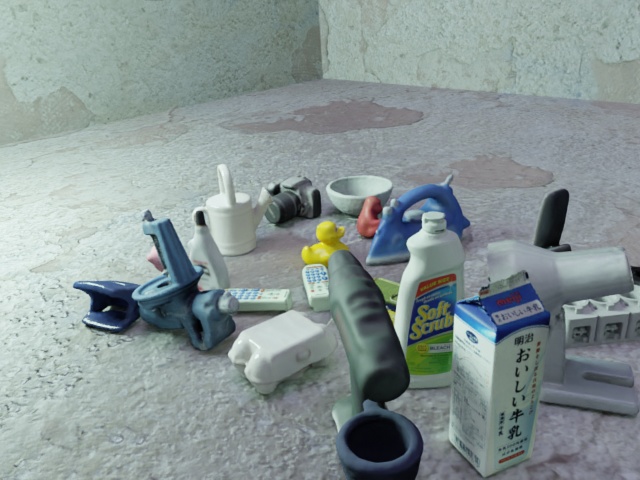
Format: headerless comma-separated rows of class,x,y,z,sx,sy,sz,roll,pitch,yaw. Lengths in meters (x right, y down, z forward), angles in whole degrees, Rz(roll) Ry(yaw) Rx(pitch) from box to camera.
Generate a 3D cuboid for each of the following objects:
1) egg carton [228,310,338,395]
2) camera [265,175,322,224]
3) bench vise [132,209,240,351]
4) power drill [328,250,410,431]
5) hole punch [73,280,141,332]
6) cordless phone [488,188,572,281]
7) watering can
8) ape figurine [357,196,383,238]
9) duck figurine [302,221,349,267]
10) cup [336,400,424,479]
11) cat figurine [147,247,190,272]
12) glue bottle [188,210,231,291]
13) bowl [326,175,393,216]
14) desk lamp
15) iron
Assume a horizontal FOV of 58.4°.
egg carton,-0.053,0.165,0.854,0.151,0.069,0.107,-21,29,-33
camera,-0.087,-0.101,1.423,0.142,0.101,0.137,15,30,36
bench vise,-0.217,0.058,0.934,0.207,0.220,0.121,3,25,14
power drill,0.051,0.146,0.710,0.076,0.208,0.229,-8,24,-9
hole punch,-0.368,0.099,1.022,0.108,0.091,0.101,7,26,23
cordless phone,0.378,0.003,1.015,0.148,0.185,0.093,-16,27,-26
watering can,-0.191,-0.074,1.261,0.173,0.194,0.100,-21,29,-34
ape figurine,0.121,-0.055,1.299,0.076,0.092,0.078,-1,24,6
duck figurine,0.011,0.004,1.188,0.105,0.086,0.077,-14,26,-22
cup,0.063,0.243,0.629,0.091,0.095,0.117,-5,24,-3
cat figurine,-0.273,0.037,1.116,0.128,0.118,0.067,-16,27,-25
glue bottle,-0.213,0.026,1.064,0.078,0.173,0.037,6,26,21
bowl,0.101,-0.104,1.434,0.167,0.075,0.167,-3,24,2
desk lamp,0.321,0.103,0.762,0.202,0.214,0.118,5,25,18
iron,0.198,-0.046,1.207,0.259,0.141,0.118,-19,28,-31
